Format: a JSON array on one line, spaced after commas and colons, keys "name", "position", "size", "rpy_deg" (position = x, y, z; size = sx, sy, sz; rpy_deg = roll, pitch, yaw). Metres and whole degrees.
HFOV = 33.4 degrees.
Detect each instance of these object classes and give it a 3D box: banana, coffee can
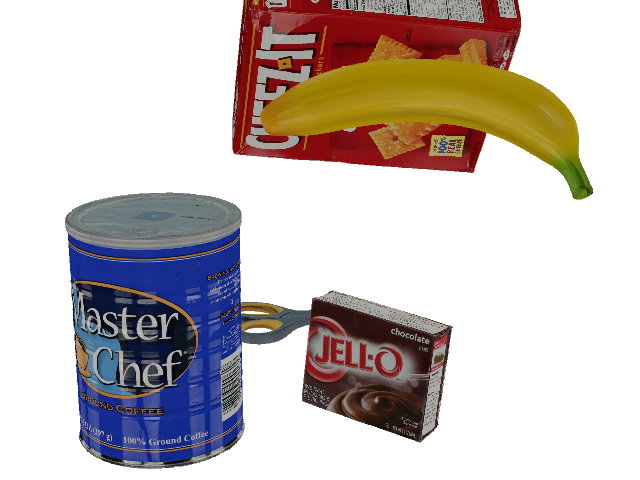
[{"name": "banana", "position": [0.066, -0.077, 0.626], "size": [0.198, 0.069, 0.037], "rpy_deg": [12, -35, 12]}, {"name": "coffee can", "position": [-0.098, 0.051, 0.645], "size": [0.103, 0.140, 0.103], "rpy_deg": [0, 16, 0]}]

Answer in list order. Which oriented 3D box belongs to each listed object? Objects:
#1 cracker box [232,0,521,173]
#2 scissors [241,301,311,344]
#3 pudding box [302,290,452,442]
[{"name": "cracker box", "position": [0.040, -0.137, 0.875], "size": [0.213, 0.072, 0.164], "rpy_deg": [3, -39, -7]}, {"name": "scissors", "position": [-0.012, 0.093, 1.185], "size": [0.202, 0.016, 0.096], "rpy_deg": [4, 21, 1]}, {"name": "pudding box", "position": [0.043, 0.097, 0.846], "size": [0.114, 0.090, 0.039], "rpy_deg": [14, 19, 27]}]
